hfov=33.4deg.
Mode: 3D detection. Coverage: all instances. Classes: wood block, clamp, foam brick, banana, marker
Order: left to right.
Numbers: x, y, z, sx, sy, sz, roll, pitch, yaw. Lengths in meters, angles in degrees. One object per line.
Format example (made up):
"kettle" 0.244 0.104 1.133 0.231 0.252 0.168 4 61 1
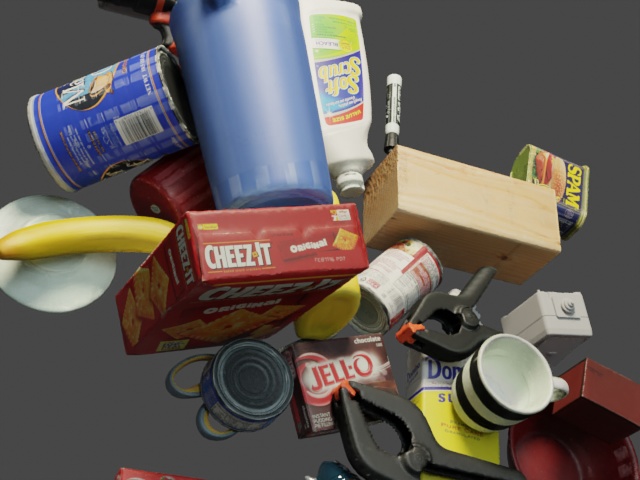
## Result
"banana" -0.210 -0.002 1.013 0.197 0.070 0.037 -1 101 -20
"marker" 0.089 -0.153 1.310 0.020 0.020 0.121 16 55 -17
"clamp" 0.096 0.212 1.021 0.164 0.036 0.210 -31 78 -35
"wood block" 0.160 -0.025 1.221 0.205 0.091 0.090 14 56 -19
"clamp" 0.158 0.096 1.129 0.171 0.039 0.120 -18 62 -38
"foam brick" 0.293 0.169 1.120 0.078 0.051 0.053 28 49 -10

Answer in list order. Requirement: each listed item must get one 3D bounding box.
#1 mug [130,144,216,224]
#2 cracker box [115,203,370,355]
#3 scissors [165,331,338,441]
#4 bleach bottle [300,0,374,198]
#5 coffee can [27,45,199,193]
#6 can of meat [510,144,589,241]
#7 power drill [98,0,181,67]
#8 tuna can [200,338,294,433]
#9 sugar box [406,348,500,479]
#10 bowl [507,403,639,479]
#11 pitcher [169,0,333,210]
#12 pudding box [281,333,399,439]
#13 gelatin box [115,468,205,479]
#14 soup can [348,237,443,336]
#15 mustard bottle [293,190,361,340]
"mug" -0.131 -0.040 1.086 0.117 0.093 0.081 48 57 2
"cracker box" -0.077 0.040 0.981 0.163 0.214 0.072 -4 71 -29
"scissors" -0.054 0.142 1.057 0.201 0.016 0.096 -5 65 -29
"bleach bottle" 0.021 -0.165 1.257 0.102 0.068 0.251 1 63 -26
"coffee can" -0.200 -0.118 1.048 0.140 0.102 0.103 -20 66 8
"can of meat" 0.282 -0.061 1.327 0.084 0.058 0.102 22 53 -10
"power drill" -0.165 -0.199 1.145 0.184 0.057 0.187 5 83 -21
"tuna can" -0.069 0.138 1.019 0.086 0.034 0.086 13 57 -21
"sugar box" 0.137 0.194 1.103 0.093 0.048 0.176 16 56 -17
"bowl" 0.256 0.236 1.129 0.162 0.055 0.162 13 55 -20
"pitcher" -0.060 -0.121 1.038 0.149 0.145 0.243 7 59 -37
"pudding box" 0.021 0.145 1.068 0.113 0.039 0.090 -3 69 -34
"gelatin box" -0.140 0.245 0.941 0.089 0.030 0.073 14 55 -19
"soup can" 0.076 0.051 1.146 0.068 0.069 0.102 47 52 6
"mustard bottle" -0.008 0.001 1.113 0.058 0.096 0.191 6 51 -23
